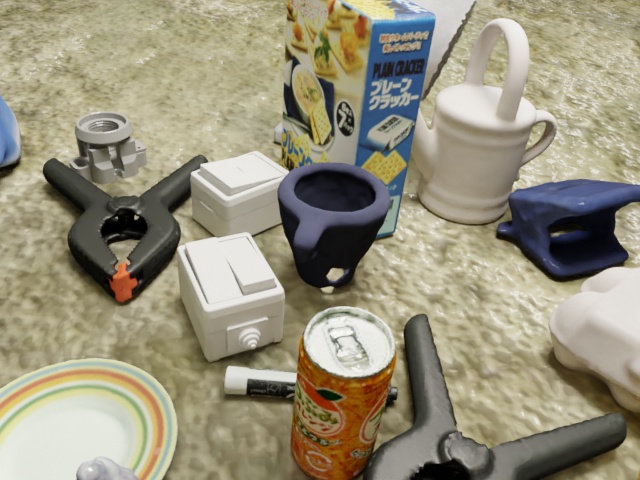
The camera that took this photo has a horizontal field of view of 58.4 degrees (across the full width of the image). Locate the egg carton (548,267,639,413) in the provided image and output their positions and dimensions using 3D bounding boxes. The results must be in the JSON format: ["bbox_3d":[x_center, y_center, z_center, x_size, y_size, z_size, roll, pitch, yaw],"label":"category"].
[{"bbox_3d":[0.251,0.084,0.422,0.107,0.069,0.149,-26,47,-35],"label":"egg carton"}]

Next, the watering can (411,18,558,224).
[{"bbox_3d":[0.157,-0.120,0.576,0.173,0.194,0.100,-16,42,-26],"label":"watering can"}]

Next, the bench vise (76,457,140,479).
[{"bbox_3d":[-0.149,0.136,0.172,0.121,0.220,0.207,10,37,6],"label":"bench vise"}]

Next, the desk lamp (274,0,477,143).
[{"bbox_3d":[0.057,-0.197,0.648,0.202,0.214,0.118,17,38,15],"label":"desk lamp"}]

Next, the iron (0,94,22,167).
[{"bbox_3d":[-0.397,-0.168,0.607,0.119,0.141,0.257,-11,40,-21],"label":"iron"}]

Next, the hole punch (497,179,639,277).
[{"bbox_3d":[0.244,-0.030,0.555,0.109,0.091,0.100,-11,40,-21],"label":"hole punch"}]

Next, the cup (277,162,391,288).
[{"bbox_3d":[0.004,0.002,0.476,0.091,0.095,0.118,15,38,12],"label":"cup"}]

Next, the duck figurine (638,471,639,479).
[{"bbox_3d":[0.249,0.142,0.331,0.104,0.086,0.077,13,37,9],"label":"duck figurine"}]
